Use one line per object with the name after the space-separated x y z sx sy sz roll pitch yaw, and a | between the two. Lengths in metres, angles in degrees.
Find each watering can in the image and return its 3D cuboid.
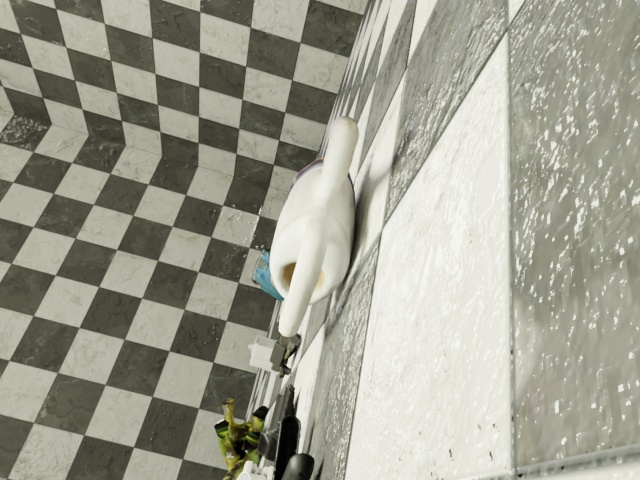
0.002 -0.033 0.661 0.230 0.104 0.340 -80 6 -54 | watering can

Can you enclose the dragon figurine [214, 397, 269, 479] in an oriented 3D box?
-0.181 0.531 1.193 0.418 0.122 0.238 -80 -10 -67 | dragon figurine
